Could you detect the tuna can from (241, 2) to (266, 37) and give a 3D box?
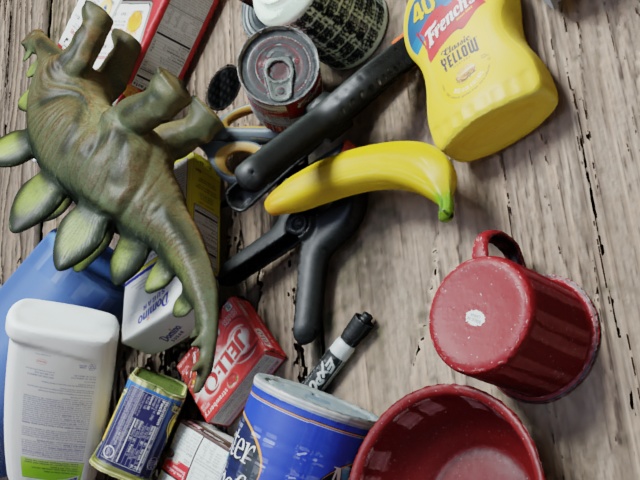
[{"bbox_3d":[-0.033,-0.222,1.011,0.086,0.033,0.086,-17,63,38],"label":"tuna can"}]

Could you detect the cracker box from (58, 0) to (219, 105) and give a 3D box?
[{"bbox_3d":[-0.202,-0.214,1.138,0.164,0.072,0.214,30,96,46],"label":"cracker box"}]

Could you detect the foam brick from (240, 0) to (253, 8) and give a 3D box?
[{"bbox_3d":[-0.048,-0.249,0.972,0.053,0.051,0.078,37,100,44],"label":"foam brick"}]

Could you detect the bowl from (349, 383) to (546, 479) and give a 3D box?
[{"bbox_3d":[0.095,0.181,0.723,0.162,0.055,0.162,-17,63,38],"label":"bowl"}]

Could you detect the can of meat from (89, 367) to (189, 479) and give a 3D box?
[{"bbox_3d":[-0.156,0.161,0.939,0.102,0.057,0.084,171,122,-85],"label":"can of meat"}]

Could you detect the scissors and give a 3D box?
[{"bbox_3d":[-0.121,-0.084,0.998,0.202,0.016,0.096,-9,57,17],"label":"scissors"}]

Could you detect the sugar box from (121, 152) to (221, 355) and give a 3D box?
[{"bbox_3d":[-0.136,0.011,0.992,0.093,0.048,0.176,-31,47,32],"label":"sugar box"}]

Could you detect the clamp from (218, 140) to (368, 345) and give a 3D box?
[{"bbox_3d":[-0.006,0.001,0.899,0.120,0.039,0.171,42,102,31],"label":"clamp"}]

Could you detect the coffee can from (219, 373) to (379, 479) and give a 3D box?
[{"bbox_3d":[-0.024,0.183,0.799,0.103,0.102,0.140,18,87,45],"label":"coffee can"}]

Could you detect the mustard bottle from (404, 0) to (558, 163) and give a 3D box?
[{"bbox_3d":[0.114,-0.161,0.834,0.096,0.058,0.191,-33,54,31],"label":"mustard bottle"}]

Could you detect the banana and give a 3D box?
[{"bbox_3d":[0.037,-0.047,0.828,0.198,0.037,0.069,1,39,47],"label":"banana"}]

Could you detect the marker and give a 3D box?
[{"bbox_3d":[0.004,0.106,0.862,0.121,0.020,0.020,-53,47,14],"label":"marker"}]

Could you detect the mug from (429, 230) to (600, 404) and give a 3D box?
[{"bbox_3d":[0.127,0.047,0.726,0.093,0.081,0.117,-20,62,36],"label":"mug"}]

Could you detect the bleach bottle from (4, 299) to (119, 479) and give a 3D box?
[{"bbox_3d":[-0.252,0.184,0.988,0.068,0.102,0.251,-101,23,-69],"label":"bleach bottle"}]

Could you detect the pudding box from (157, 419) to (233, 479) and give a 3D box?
[{"bbox_3d":[-0.100,0.219,0.902,0.090,0.039,0.113,20,90,44],"label":"pudding box"}]

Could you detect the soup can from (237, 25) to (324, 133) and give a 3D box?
[{"bbox_3d":[-0.032,-0.135,0.916,0.068,0.102,0.068,0,82,3],"label":"soup can"}]

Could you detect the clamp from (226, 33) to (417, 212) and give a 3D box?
[{"bbox_3d":[0.001,-0.096,0.885,0.209,0.036,0.165,-41,3,-15],"label":"clamp"}]

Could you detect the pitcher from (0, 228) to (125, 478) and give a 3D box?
[{"bbox_3d":[-0.290,0.104,1.071,0.243,0.144,0.149,-50,60,12],"label":"pitcher"}]

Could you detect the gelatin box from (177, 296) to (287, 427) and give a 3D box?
[{"bbox_3d":[-0.079,0.106,0.930,0.089,0.030,0.073,-52,47,16],"label":"gelatin box"}]
